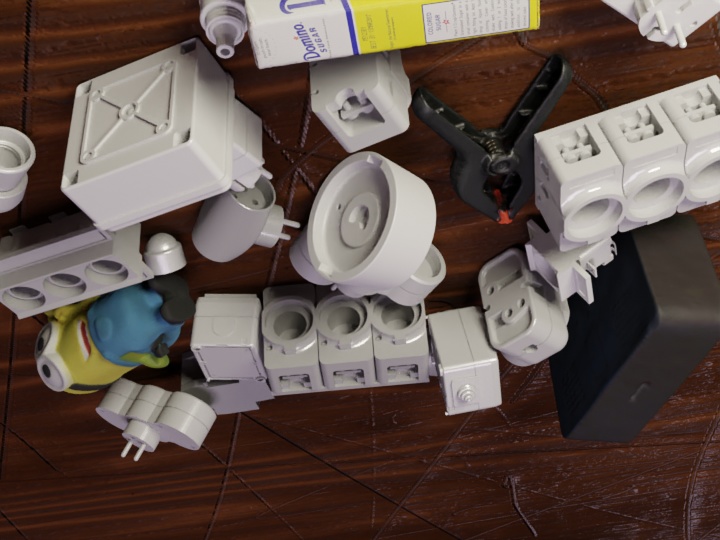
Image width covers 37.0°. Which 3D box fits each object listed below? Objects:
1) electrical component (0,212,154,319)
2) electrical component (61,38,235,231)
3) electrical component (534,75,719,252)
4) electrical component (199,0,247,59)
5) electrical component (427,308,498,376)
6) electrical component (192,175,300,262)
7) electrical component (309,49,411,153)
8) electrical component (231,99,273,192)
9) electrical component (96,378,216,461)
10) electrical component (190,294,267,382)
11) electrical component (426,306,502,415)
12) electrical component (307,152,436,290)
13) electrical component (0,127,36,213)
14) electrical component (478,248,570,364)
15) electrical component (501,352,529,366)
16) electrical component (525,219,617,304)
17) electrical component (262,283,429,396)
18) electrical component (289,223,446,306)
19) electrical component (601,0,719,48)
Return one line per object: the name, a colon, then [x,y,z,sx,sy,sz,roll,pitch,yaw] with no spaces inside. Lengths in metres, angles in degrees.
electrical component: [-0.247,-0.010,0.910,0.121,0.063,0.078,-16,143,16]
electrical component: [-0.148,-0.095,0.761,0.109,0.108,0.056,-18,141,18]
electrical component: [0.218,-0.078,0.840,0.150,0.061,0.089,-18,145,-3]
electrical component: [-0.089,-0.165,0.709,0.035,0.061,0.035,-3,145,-2]
electrical component: [0.094,0.066,1.076,0.077,0.043,0.079,-11,136,8]
electrical component: [-0.090,-0.041,0.902,0.079,0.043,0.077,14,141,-26]
electrical component: [0.000,-0.132,0.742,0.050,0.089,0.055,-20,142,20]
electrical component: [-0.100,-0.086,0.833,0.066,0.047,0.077,-24,142,28]
electrical component: [-0.218,0.161,1.101,0.138,0.073,0.052,7,147,35]
electrical component: [-0.122,0.067,1.039,0.062,0.061,0.096,0,151,5]
electrical component: [0.101,0.087,1.004,0.061,0.096,0.061,-11,127,-1]
electrical component: [0.014,-0.035,0.871,0.060,0.108,0.108,18,139,-39]
electrical component: [-0.278,-0.076,0.829,0.045,0.045,0.055,11,142,-22]
electrical component: [0.153,0.035,0.992,0.059,0.095,0.054,26,133,-36]
electrical component: [0.172,0.057,1.071,0.043,0.043,0.081,4,144,-12]
electrical component: [0.186,-0.015,0.946,0.064,0.081,0.042,-35,145,-7]
electrical component: [-0.014,0.059,1.012,0.150,0.089,0.061,-5,145,1]
electrical component: [0.000,0.000,0.962,0.138,0.052,0.073,14,141,-25]
electrical component: [0.199,-0.178,0.712,0.083,0.075,0.047,21,137,-32]
